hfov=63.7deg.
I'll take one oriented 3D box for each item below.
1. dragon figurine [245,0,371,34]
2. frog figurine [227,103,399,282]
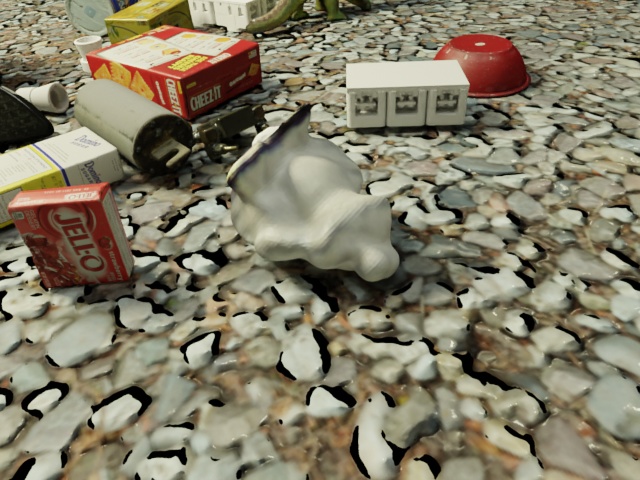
[{"bbox_3d":[0.006,-0.578,1.062,0.123,0.237,0.416,30,46,30],"label":"dragon figurine"},{"bbox_3d":[0.001,-0.023,0.464,0.159,0.120,0.140,44,38,0],"label":"frog figurine"}]
